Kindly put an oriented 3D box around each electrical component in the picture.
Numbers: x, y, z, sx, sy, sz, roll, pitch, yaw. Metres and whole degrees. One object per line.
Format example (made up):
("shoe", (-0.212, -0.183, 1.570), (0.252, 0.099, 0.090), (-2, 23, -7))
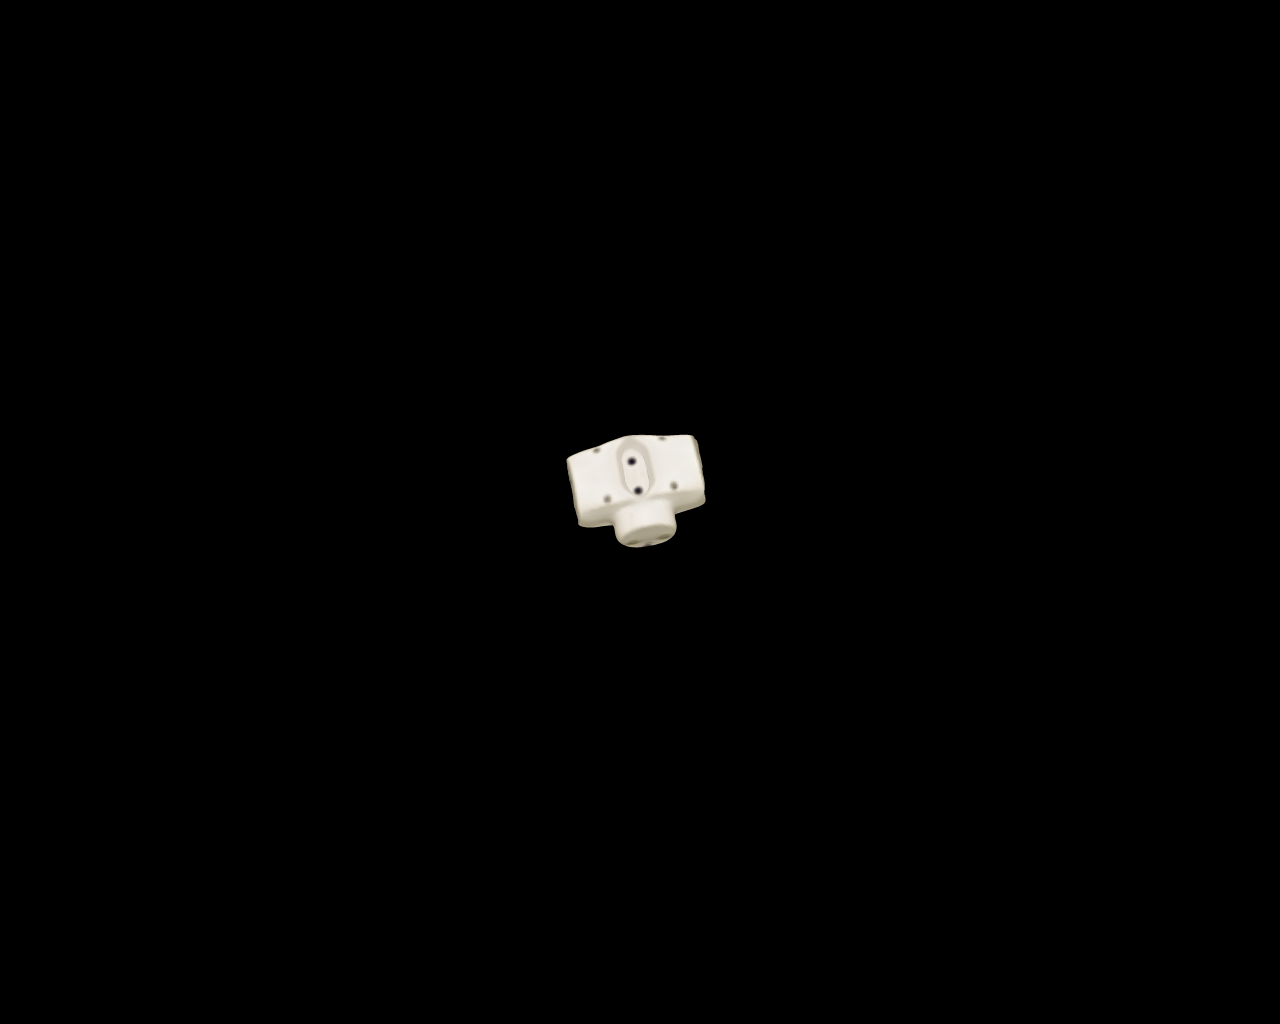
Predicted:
("electrical component", (0.001, -0.003, 0.650), (0.077, 0.079, 0.043), (-10, -20, -3))
